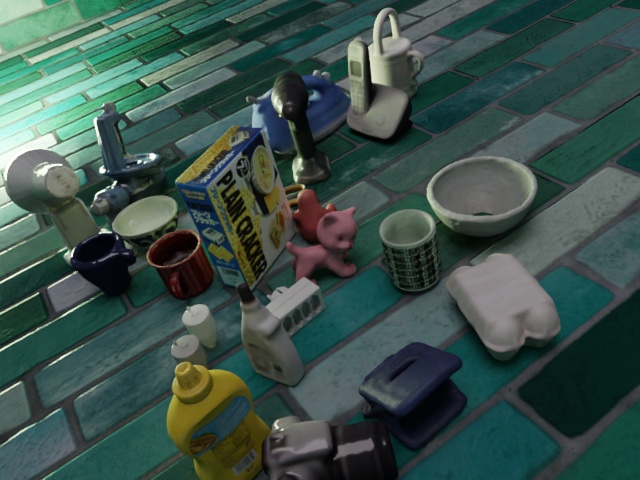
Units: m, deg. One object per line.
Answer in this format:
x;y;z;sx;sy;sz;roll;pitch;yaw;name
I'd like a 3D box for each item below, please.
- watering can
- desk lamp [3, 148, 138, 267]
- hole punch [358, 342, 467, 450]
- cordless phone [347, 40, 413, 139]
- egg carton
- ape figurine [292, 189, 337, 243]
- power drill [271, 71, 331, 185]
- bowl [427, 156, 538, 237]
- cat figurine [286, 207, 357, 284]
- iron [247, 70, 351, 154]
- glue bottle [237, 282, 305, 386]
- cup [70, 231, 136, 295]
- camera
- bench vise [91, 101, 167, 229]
0.147;-0.412;1.268;0.172;0.194;0.101;0;42;19;watering can
-0.458;-0.057;1.042;0.202;0.214;0.118;23;53;38;desk lamp
0.104;0.171;0.675;0.109;0.091;0.100;-35;43;-21;hole punch
0.112;-0.304;1.160;0.094;0.185;0.147;-39;44;-26;cordless phone
0.238;0.084;0.750;0.107;0.069;0.150;-21;39;-5;egg carton
-0.012;-0.047;0.973;0.077;0.092;0.076;-1;41;18;ape figurine
-0.039;-0.215;1.088;0.075;0.209;0.229;-14;39;3;power drill
0.256;-0.058;0.906;0.167;0.075;0.167;-10;40;8;bowl
0.008;0.003;0.886;0.128;0.118;0.067;-20;39;-5;cat figurine
-0.039;-0.291;1.231;0.259;0.142;0.118;-32;42;-18;iron
-0.073;0.117;0.735;0.077;0.173;0.037;14;48;32;glue bottle
-0.350;0.047;0.976;0.117;0.095;0.092;2;42;21;cup
0.013;0.247;0.609;0.136;0.101;0.143;-14;39;3;camera
-0.381;-0.142;1.110;0.121;0.220;0.207;-13;39;5;bench vise
